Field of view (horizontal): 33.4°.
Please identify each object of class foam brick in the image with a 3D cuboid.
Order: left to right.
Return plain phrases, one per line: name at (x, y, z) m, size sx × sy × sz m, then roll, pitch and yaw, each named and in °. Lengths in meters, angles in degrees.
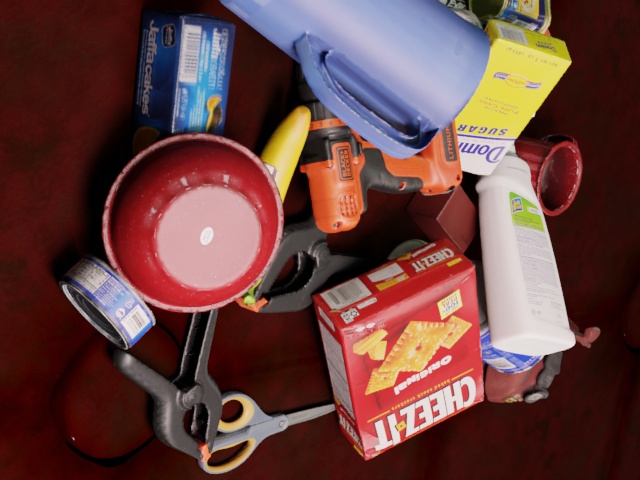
foam brick at (0.146, -0.030, 1.247) m, size 0.053 × 0.051 × 0.078 m, roll -56°, pitch 135°, yaw -14°

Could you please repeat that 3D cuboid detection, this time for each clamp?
clamp at (-0.129, 0.138, 1.043) m, size 0.120 × 0.039 × 0.171 m, roll -36°, pitch 130°, yaw -25°
clamp at (-0.007, 0.001, 1.115) m, size 0.209 × 0.036 × 0.164 m, roll -32°, pitch 121°, yaw -36°

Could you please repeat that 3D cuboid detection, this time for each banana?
banana at (-0.049, -0.034, 1.039) m, size 0.037 × 0.070 × 0.198 m, roll 15°, pitch 88°, yaw -32°

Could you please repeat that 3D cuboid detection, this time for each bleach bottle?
bleach bottle at (0.230, 0.002, 1.235) m, size 0.102 × 0.068 × 0.251 m, roll 14°, pitch 63°, yaw -41°

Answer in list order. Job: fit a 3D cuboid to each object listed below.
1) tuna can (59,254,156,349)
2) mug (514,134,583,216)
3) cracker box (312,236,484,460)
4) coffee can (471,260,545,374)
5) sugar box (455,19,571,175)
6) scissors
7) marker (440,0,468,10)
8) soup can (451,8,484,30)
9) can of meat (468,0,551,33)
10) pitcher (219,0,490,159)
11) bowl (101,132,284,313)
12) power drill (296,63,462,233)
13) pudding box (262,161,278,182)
tuna can at (-0.184, 0.054, 0.921) m, size 0.033 × 0.086 × 0.086 m, roll -46°, pitch 132°, yaw -21°
mug at (0.273, -0.092, 1.328) m, size 0.117 × 0.082 × 0.093 m, roll -49°, pitch 133°, yaw -21°
cracker box at (0.092, 0.122, 1.167) m, size 0.164 × 0.072 × 0.214 m, roll -24°, pitch 130°, yaw -15°
coffee can at (0.212, 0.097, 1.320) m, size 0.140 × 0.103 × 0.103 m, roll 33°, pitch 80°, yaw -46°
sugar box at (0.185, -0.150, 1.159) m, size 0.093 × 0.048 × 0.176 m, roll 13°, pitch 132°, yaw -18°
scissors at (-0.052, 0.183, 1.151) m, size 0.201 × 0.016 × 0.096 m, roll -25°, pitch 121°, yaw -37°
marker at (0.146, -0.262, 1.187) m, size 0.120 × 0.020 × 0.020 m, roll 6°, pitch 100°, yaw -46°
soup can at (0.120, -0.216, 1.142) m, size 0.102 × 0.069 × 0.068 m, roll -7°, pitch 109°, yaw -44°
can of meat at (0.212, -0.285, 1.203) m, size 0.083 × 0.058 × 0.102 m, roll 7°, pitch 79°, yaw -44°
pitcher at (0.026, -0.192, 0.970) m, size 0.242 × 0.149 × 0.145 m, roll 31°, pitch 100°, yaw -26°
bowl at (-0.100, -0.008, 0.903) m, size 0.162 × 0.055 × 0.162 m, roll -5°, pitch 105°, yaw -18°
power drill at (0.057, -0.108, 1.098) m, size 0.187 × 0.057 × 0.184 m, roll -9°, pitch 94°, yaw -36°
pudding box at (-0.081, -0.022, 0.992) m, size 0.039 × 0.090 × 0.113 m, roll 18°, pitch 92°, yaw -18°
